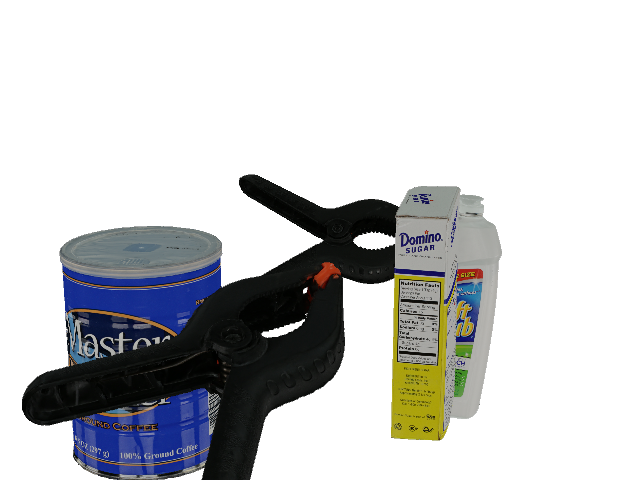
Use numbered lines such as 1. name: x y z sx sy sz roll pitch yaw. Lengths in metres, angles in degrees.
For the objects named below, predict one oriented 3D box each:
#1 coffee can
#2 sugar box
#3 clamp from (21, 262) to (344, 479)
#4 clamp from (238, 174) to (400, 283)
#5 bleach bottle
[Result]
1. coffee can: -0.114 0.070 0.697 0.103 0.140 0.103 0 15 0
2. sugar box: 0.080 0.053 0.812 0.048 0.176 0.093 1 16 12
3. clamp: -0.038 0.066 0.500 0.171 0.039 0.120 -30 52 -34
4. clamp: 0.011 0.008 1.016 0.210 0.164 0.036 5 -38 7
5. bleach bottle: 0.148 0.072 1.218 0.103 0.251 0.068 9 14 16
